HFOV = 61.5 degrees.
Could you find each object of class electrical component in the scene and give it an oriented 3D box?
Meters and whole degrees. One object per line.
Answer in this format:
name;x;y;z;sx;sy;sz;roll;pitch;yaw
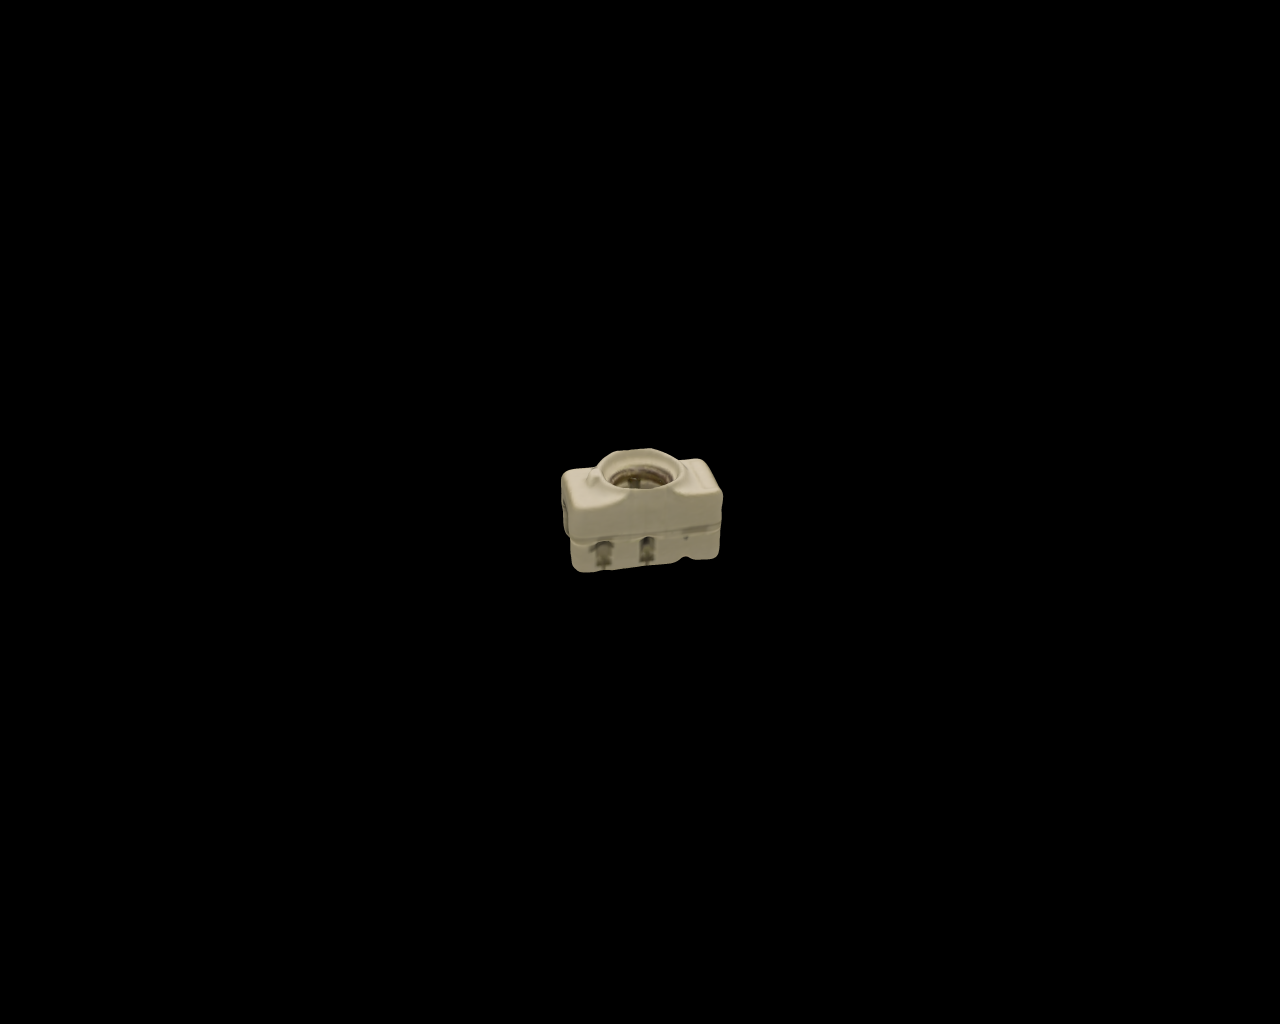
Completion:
electrical component;0.001;-0.003;0.650;0.089;0.055;0.050;-6;32;-9
